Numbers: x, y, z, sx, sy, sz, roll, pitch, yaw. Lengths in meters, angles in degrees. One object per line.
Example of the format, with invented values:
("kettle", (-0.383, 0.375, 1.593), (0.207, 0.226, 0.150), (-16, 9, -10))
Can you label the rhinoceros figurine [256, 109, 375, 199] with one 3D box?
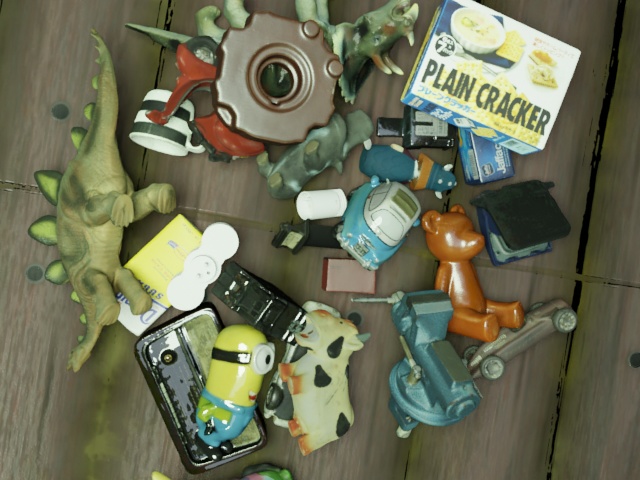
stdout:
("rhinoceros figurine", (-0.004, -0.128, 0.810), (0.190, 0.112, 0.073), (-37, 54, 8))

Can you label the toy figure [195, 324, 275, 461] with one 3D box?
("toy figure", (-0.124, 0.205, 0.745), (0.089, 0.082, 0.180), (24, 90, -9))

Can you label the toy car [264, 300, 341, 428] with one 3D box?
("toy car", (-0.026, 0.195, 0.840), (0.073, 0.056, 0.201), (21, 90, -13))

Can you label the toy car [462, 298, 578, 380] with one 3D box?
("toy car", (0.313, 0.156, 0.859), (0.202, 0.089, 0.053), (-30, 97, -4))

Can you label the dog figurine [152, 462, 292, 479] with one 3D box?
("dog figurine", (-0.143, 0.371, 0.748), (0.191, 0.109, 0.219), (-35, 138, -3))

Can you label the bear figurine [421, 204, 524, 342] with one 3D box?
("bear figurine", (0.232, 0.044, 0.833), (0.120, 0.132, 0.195), (-8, 98, -43))

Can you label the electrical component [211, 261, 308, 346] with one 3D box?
("electrical component", (-0.091, 0.088, 0.791), (0.134, 0.114, 0.058), (33, 85, 36))

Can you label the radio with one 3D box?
("radio", (-0.179, 0.222, 0.813), (0.131, 0.073, 0.229), (-22, 93, -7))

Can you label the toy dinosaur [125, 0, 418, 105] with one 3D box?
("toy dinosaur", (-0.063, -0.278, 0.802), (0.405, 0.131, 0.192), (-15, 92, 0))

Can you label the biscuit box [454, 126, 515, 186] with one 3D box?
("biscuit box", (0.254, -0.190, 0.860), (0.063, 0.059, 0.202), (-13, 93, -6))

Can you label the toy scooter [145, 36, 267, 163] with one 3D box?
("toy scooter", (-0.159, -0.175, 0.749), (0.135, 0.075, 0.183), (-42, 115, -13))

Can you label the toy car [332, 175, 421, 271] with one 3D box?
("toy car", (0.093, -0.035, 0.793), (0.109, 0.162, 0.103), (45, 131, -7))

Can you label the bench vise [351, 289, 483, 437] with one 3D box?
("bench vise", (0.142, 0.198, 0.803), (0.129, 0.224, 0.240), (-12, 131, -28))

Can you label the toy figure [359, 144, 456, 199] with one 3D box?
("toy figure", (0.141, -0.113, 0.850), (0.154, 0.064, 0.058), (12, 53, -10))

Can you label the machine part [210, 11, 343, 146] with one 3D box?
("machine part", (-0.058, -0.210, 0.710), (0.179, 0.056, 0.179), (-3, 100, -16))

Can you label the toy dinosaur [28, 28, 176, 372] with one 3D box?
("toy dinosaur", (-0.309, -0.051, 0.740), (0.199, 0.105, 0.471), (14, 94, 27))

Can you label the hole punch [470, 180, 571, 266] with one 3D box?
("hole punch", (0.320, -0.026, 0.867), (0.142, 0.092, 0.116), (-15, 62, -3))

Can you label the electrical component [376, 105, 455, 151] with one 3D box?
("electrical component", (0.153, -0.183, 0.856), (0.119, 0.048, 0.074), (4, 90, -8))

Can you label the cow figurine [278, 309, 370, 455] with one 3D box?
("cow figurine", (0.009, 0.193, 0.773), (0.127, 0.086, 0.194), (-12, 104, -22))

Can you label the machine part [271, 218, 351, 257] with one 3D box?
("machine part", (-0.002, -0.003, 0.835), (0.139, 0.084, 0.039), (5, 60, -15))
